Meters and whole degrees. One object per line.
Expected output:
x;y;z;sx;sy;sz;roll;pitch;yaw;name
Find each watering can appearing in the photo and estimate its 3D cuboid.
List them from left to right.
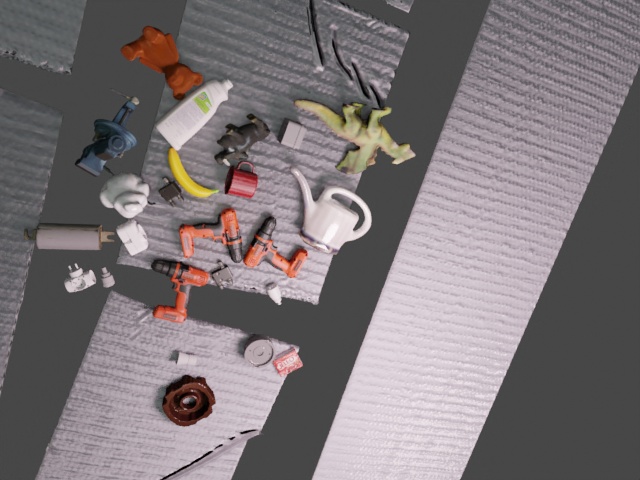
0.005;-0.084;1.679;0.345;0.105;0.223;27;98;-22;watering can

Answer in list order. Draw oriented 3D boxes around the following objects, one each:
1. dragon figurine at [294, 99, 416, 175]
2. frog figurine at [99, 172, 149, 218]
0.109;-0.320;1.650;0.410;0.124;0.238;4;114;-7;dragon figurine
-0.562;-0.129;1.479;0.138;0.161;0.121;-7;108;-14;frog figurine
